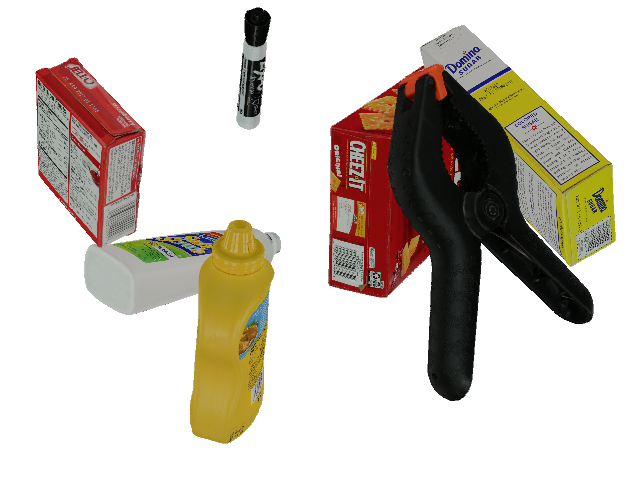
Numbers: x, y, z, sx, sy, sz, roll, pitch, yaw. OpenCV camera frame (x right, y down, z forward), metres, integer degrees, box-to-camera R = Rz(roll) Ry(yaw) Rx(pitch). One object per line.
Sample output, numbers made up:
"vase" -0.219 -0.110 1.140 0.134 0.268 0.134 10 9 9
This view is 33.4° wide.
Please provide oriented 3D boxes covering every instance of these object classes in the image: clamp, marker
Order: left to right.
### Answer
"marker" -0.051 -0.130 0.809 0.020 0.020 0.121 0 -34 -8
"clamp" 0.075 -0.004 0.564 0.120 0.171 0.039 -35 9 -39

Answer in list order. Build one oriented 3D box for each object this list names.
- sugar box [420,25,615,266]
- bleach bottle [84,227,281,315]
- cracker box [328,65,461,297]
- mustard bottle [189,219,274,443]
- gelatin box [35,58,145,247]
"sugar box" 0.141 -0.071 0.768 0.048 0.176 0.093 -29 -37 -5
"bleach bottle" -0.154 0.024 1.298 0.250 0.068 0.103 -15 31 -43
"cracker box" 0.085 -0.063 1.046 0.072 0.164 0.213 14 29 26
"mustard bottle" -0.071 0.067 0.870 0.058 0.192 0.096 15 35 10
"gelatin box" -0.138 -0.052 0.636 0.030 0.089 0.073 -27 59 -33
